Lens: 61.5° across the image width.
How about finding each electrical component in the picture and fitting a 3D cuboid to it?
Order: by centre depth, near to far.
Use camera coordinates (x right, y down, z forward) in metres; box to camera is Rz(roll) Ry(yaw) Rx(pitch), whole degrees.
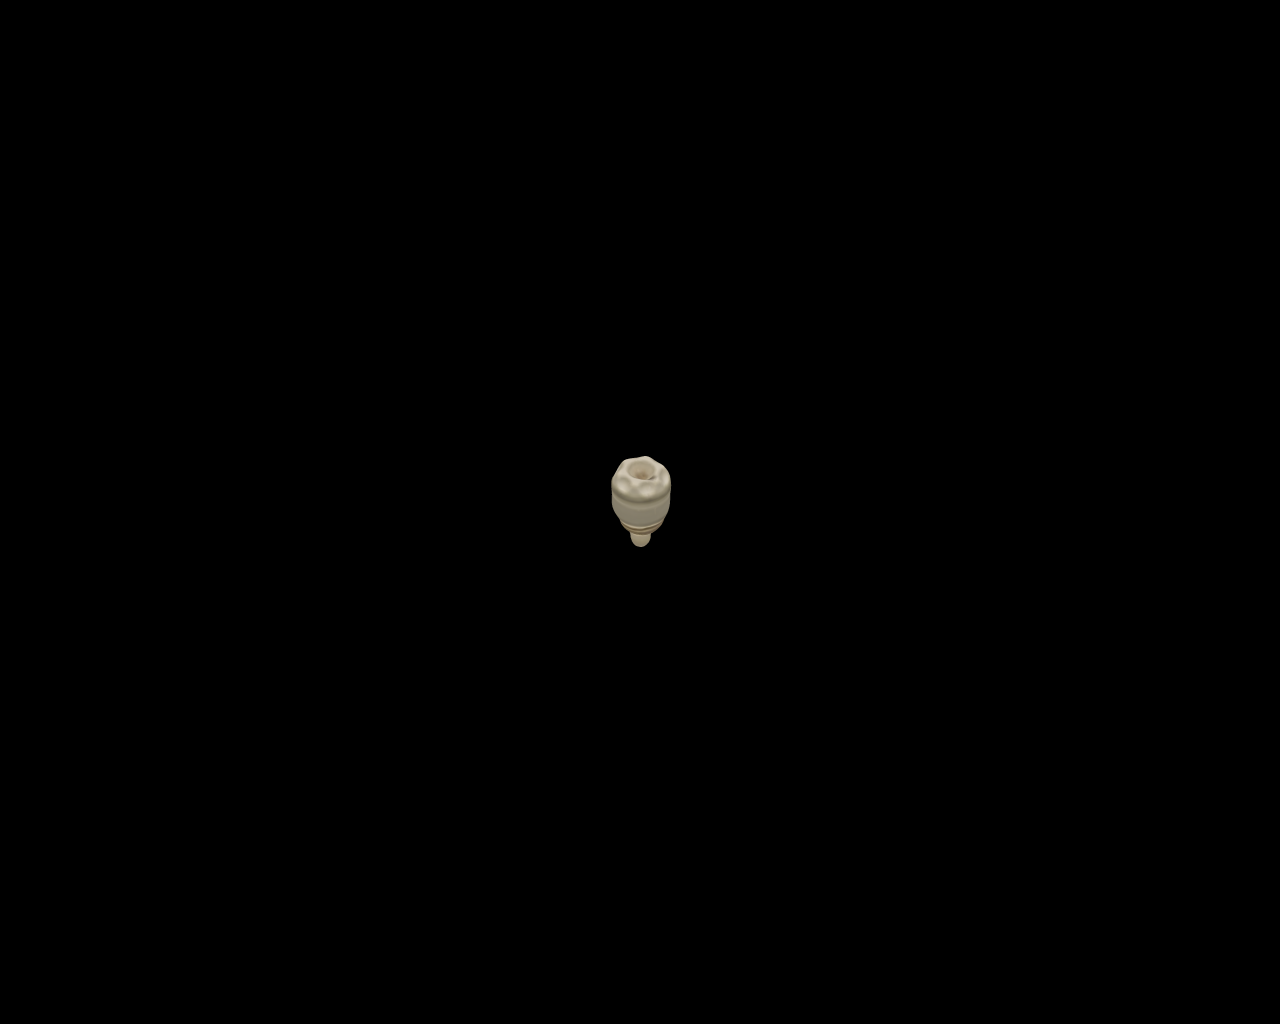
[{"bbox_3d":[0.001,-0.003,0.650,0.035,0.061,0.035,0,41,0],"label":"electrical component"}]
